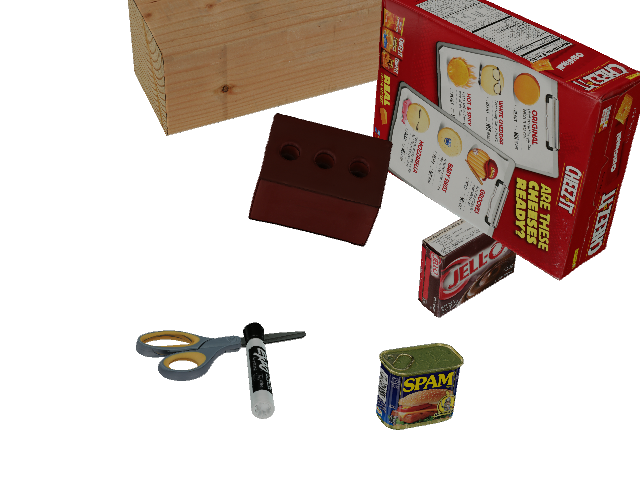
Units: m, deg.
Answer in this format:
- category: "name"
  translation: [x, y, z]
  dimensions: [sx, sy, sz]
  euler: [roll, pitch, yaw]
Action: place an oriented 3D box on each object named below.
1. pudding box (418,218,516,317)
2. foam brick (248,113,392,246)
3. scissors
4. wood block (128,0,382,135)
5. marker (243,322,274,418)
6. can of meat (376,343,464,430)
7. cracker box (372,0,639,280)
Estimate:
- category: "pudding box"
  translation: [0.155, 0.017, 1.108]
  dimensions: [0.113, 0.090, 0.039]
  euler: [-30, 52, -26]
- category: "foam brick"
  translation: [0.000, -0.038, 0.671]
  dimensions: [0.078, 0.053, 0.051]
  euler: [13, -29, -2]
- category: "scissors"
  translation: [-0.102, 0.125, 1.187]
  dimensions: [0.201, 0.016, 0.096]
  euler: [3, 26, -16]
- category: "wood block"
  translation: [-0.047, -0.172, 0.898]
  dimensions: [0.205, 0.090, 0.091]
  euler: [-17, -36, -18]
- category: "marker"
  translation: [-0.054, 0.108, 0.912]
  dimensions: [0.020, 0.020, 0.121]
  euler: [0, 29, -8]
- category: "can of meat"
  translation: [0.120, 0.181, 1.318]
  dimensions: [0.102, 0.084, 0.057]
  euler: [-6, 26, -21]
- category: "cracker box"
  translation: [0.140, -0.094, 0.850]
  dimensions: [0.072, 0.164, 0.214]
  euler: [-29, 48, -33]
